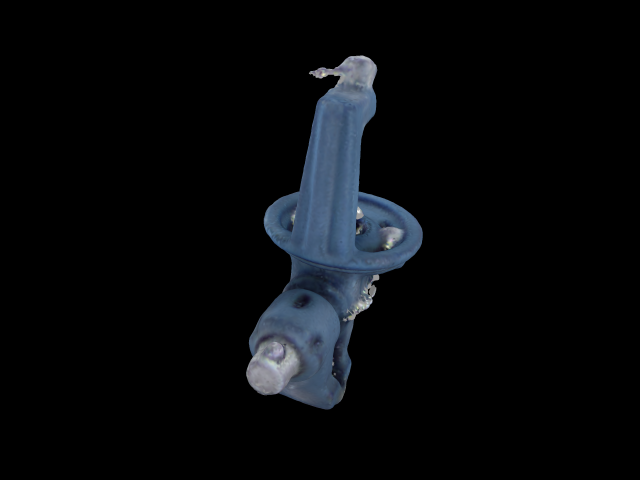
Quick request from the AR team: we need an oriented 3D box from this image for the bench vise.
[{"bbox_3d":[0.016,0.002,0.399,0.121,0.220,0.207,2,44,3],"label":"bench vise"}]
